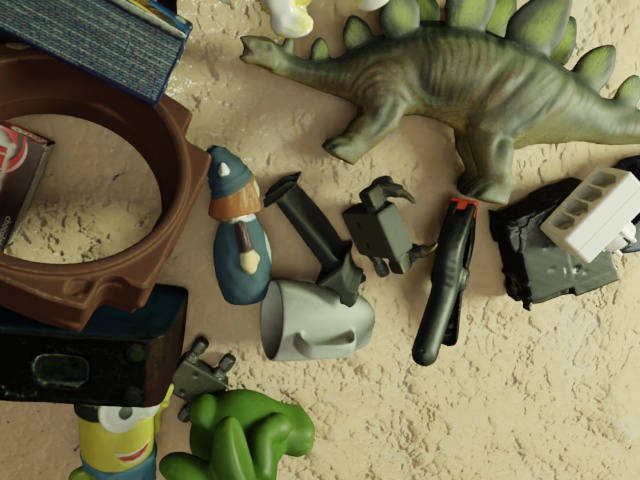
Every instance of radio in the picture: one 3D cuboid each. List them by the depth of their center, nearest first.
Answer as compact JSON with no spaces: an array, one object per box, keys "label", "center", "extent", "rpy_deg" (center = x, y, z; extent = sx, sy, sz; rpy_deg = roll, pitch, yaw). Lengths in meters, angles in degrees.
[{"label":"radio","center":[-0.242,0.084,0.485],"extent":[0.230,0.131,0.073],"rpy_deg":[5,104,-10]}]

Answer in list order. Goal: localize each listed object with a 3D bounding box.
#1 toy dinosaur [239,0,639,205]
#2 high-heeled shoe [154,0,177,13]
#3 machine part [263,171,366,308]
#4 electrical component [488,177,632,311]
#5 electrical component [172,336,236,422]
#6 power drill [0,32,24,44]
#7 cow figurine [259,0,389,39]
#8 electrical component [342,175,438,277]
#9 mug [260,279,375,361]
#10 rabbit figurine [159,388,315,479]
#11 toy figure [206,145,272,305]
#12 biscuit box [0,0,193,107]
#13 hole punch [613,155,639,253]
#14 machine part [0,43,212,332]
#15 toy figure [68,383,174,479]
[{"label":"toy dinosaur","center":[0.162,-0.134,0.495],"extent":[0.471,0.105,0.198],"rpy_deg":[12,104,-11]},{"label":"high-heeled shoe","center":[-0.213,-0.253,0.412],"extent":[0.248,0.086,0.145],"rpy_deg":[32,94,-25]},{"label":"machine part","center":[-0.001,-0.002,0.532],"extent":[0.039,0.084,0.139],"rpy_deg":[-33,97,27]},{"label":"electrical component","center":[0.260,0.000,0.575],"extent":[0.134,0.058,0.114],"rpy_deg":[-22,110,-1]},{"label":"electrical component","center":[-0.135,0.152,0.578],"extent":[0.063,0.021,0.094],"rpy_deg":[35,99,-16]},{"label":"power drill","center":[-0.320,-0.255,0.410],"extent":[0.232,0.086,0.207],"rpy_deg":[-4,114,-4]},{"label":"cow figurine","center":[0.024,-0.227,0.401],"extent":[0.167,0.068,0.098],"rpy_deg":[-20,142,5]},{"label":"electrical component","center":[0.068,-0.011,0.537],"extent":[0.045,0.078,0.102],"rpy_deg":[-34,104,-24]},{"label":"mug","center":[0.004,0.083,0.540],"extent":[0.107,0.110,0.080],"rpy_deg":[2,102,-23]},{"label":"rabbit figurine","center":[-0.066,0.225,0.518],"extent":[0.121,0.170,0.159],"rpy_deg":[-37,124,1]},{"label":"toy figure","center":[-0.081,-0.015,0.517],"extent":[0.064,0.058,0.154],"rpy_deg":[6,108,33]},{"label":"biscuit box","center":[-0.197,-0.176,0.384],"extent":[0.202,0.059,0.062],"rpy_deg":[25,115,-20]},{"label":"hole punch","center":[0.384,-0.038,0.568],"extent":[0.142,0.092,0.115],"rpy_deg":[-9,104,-2]},{"label":"machine part","center":[-0.203,-0.047,0.421],"extent":[0.201,0.087,0.201],"rpy_deg":[27,59,-13]},{"label":"toy figure","center":[-0.211,0.205,0.552],"extent":[0.089,0.082,0.180],"rpy_deg":[13,112,12]}]
